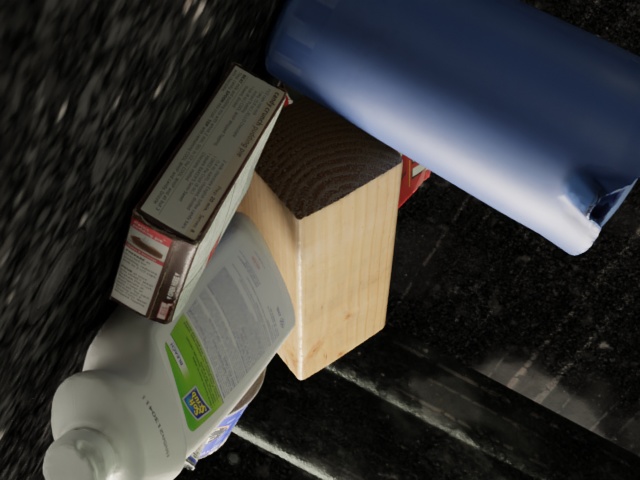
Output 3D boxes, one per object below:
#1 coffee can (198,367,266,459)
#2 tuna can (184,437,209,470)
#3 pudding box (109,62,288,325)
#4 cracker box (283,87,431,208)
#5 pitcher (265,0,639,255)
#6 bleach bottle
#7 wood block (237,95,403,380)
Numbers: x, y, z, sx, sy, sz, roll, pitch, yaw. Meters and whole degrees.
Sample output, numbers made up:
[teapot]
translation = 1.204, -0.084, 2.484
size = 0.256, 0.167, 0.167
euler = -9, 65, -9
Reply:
[coffee can]
translation = -0.108, 0.120, 0.900
size = 0.102, 0.103, 0.140
euler = -63, -179, -29
[tuna can]
translation = -0.122, 0.133, 0.774
size = 0.033, 0.086, 0.086
euler = -64, -179, -19
[pudding box]
translation = -0.063, -0.023, 0.554
size = 0.113, 0.039, 0.090
euler = -65, -178, -35
[cracker box]
translation = 0.042, -0.100, 0.982
size = 0.213, 0.072, 0.164
euler = -43, 137, -55
[pitcher]
translation = 0.094, -0.106, 0.691
size = 0.145, 0.243, 0.149
euler = -62, -179, -12
[bleach bottle]
translation = -0.088, 0.065, 0.612
size = 0.068, 0.102, 0.250
euler = -23, -171, 21
[wood block]
translation = -0.005, 0.001, 0.796
size = 0.090, 0.091, 0.206
euler = -30, 149, -21
